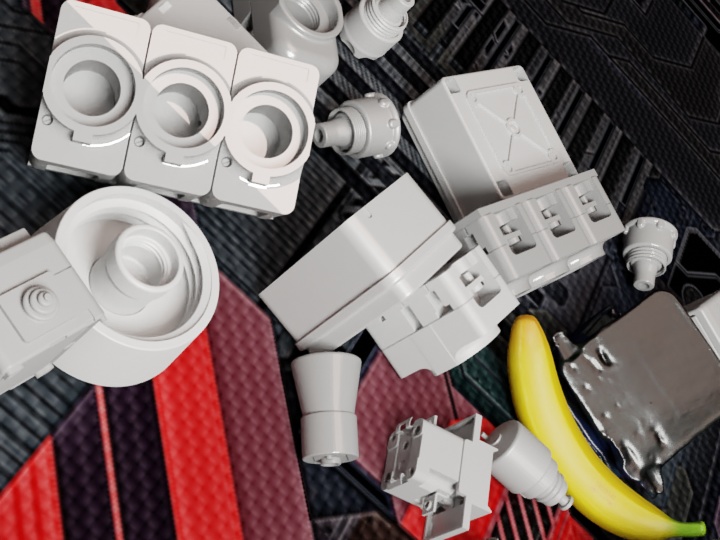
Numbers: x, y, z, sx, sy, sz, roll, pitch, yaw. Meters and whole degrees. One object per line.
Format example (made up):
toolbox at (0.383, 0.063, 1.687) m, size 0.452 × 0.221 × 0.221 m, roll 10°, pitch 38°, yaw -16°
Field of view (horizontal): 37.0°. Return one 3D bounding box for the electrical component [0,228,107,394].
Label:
electrical component at (-0.176, 0.023, 0.528) m, size 0.062 × 0.096 × 0.061 m, roll -34°, pitch 90°, yaw -44°

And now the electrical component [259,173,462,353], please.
electrical component at (0.000, 0.000, 0.675) m, size 0.057 × 0.113 × 0.078 m, roll 51°, pitch 45°, yaw -2°

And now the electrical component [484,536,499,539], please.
electrical component at (0.082, 0.203, 0.678) m, size 0.045 × 0.045 × 0.055 m, roll -22°, pitch 81°, yaw -44°

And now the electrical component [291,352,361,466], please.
electrical component at (-0.019, 0.087, 0.662) m, size 0.044 × 0.044 × 0.065 m, roll 12°, pitch 65°, yaw -35°

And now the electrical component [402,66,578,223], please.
electrical component at (0.104, -0.100, 0.856) m, size 0.109 × 0.056 × 0.108 m, roll -18°, pitch 79°, yaw -44°

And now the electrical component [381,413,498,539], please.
electrical component at (0.050, 0.130, 0.695) m, size 0.064 × 0.042 × 0.081 m, roll 28°, pitch 51°, yaw -21°

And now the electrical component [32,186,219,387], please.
electrical component at (-0.130, 0.005, 0.601) m, size 0.108 × 0.060 × 0.108 m, roll 19°, pitch 56°, yaw -31°

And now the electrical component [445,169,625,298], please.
electrical component at (0.117, -0.015, 0.795) m, size 0.150 × 0.089 × 0.061 m, roll -20°, pitch 80°, yaw -44°

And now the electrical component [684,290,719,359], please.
electrical component at (0.279, 0.061, 0.883) m, size 0.061 × 0.096 × 0.061 m, roll -24°, pitch 83°, yaw -43°

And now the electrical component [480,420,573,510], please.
electrical component at (0.118, 0.139, 0.746) m, size 0.078 × 0.040 × 0.040 m, roll 42°, pitch 47°, yaw -14°

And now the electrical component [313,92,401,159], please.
electrical component at (-0.005, -0.101, 0.776) m, size 0.062 × 0.048 × 0.048 m, roll -16°, pitch 77°, yaw -36°

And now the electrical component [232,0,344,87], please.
electrical component at (-0.051, -0.174, 0.766) m, size 0.054 × 0.059 × 0.095 m, roll 10°, pitch 61°, yaw -36°

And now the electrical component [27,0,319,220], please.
electrical component at (-0.107, -0.089, 0.625) m, size 0.150 × 0.062 × 0.089 m, roll 12°, pitch 85°, yaw -18°

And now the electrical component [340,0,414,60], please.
electrical component at (0.016, -0.194, 0.831) m, size 0.043 × 0.062 × 0.043 m, roll 19°, pitch 56°, yaw -31°

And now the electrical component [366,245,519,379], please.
electrical component at (0.056, 0.032, 0.719) m, size 0.050 × 0.089 × 0.055 m, roll -36°, pitch 91°, yaw -45°

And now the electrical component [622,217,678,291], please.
electrical component at (0.251, -0.012, 0.938) m, size 0.048 × 0.048 × 0.062 m, roll 30°, pitch 58°, yaw -24°

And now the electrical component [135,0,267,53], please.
electrical component at (-0.112, -0.132, 0.701) m, size 0.100 × 0.048 × 0.099 m, roll 44°, pitch 46°, yaw -12°
